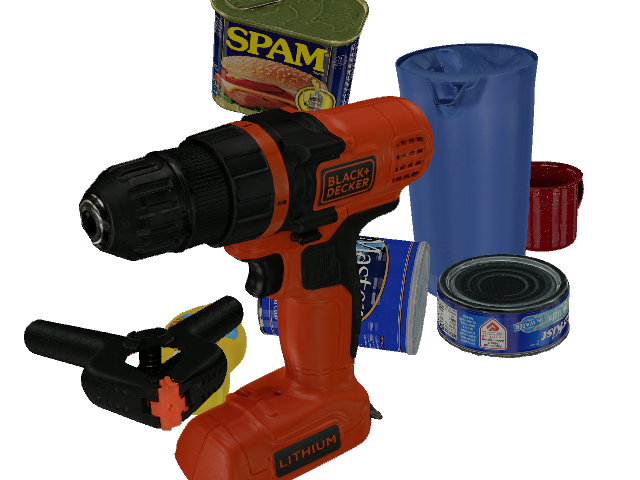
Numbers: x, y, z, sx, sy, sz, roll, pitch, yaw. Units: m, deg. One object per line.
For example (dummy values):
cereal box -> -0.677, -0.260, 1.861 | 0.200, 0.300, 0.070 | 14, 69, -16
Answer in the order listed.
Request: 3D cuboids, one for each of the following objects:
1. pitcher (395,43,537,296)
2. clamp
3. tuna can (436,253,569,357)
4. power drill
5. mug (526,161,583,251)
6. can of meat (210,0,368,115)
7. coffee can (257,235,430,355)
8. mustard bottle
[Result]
pitcher -> 0.150, -0.071, 1.059 | 0.149, 0.243, 0.145 | -14, 25, -21
clamp -> -0.108, 0.078, 0.734 | 0.164, 0.036, 0.210 | -9, 13, -21
tuna can -> 0.118, 0.040, 0.691 | 0.086, 0.034, 0.086 | -4, 24, 1
power drill -> -0.027, 0.031, 0.504 | 0.184, 0.188, 0.057 | -17, 36, -36
mug -> 0.263, -0.042, 1.238 | 0.117, 0.081, 0.093 | -22, 28, -36
can of meat -> -0.024, -0.128, 0.729 | 0.102, 0.057, 0.084 | 15, -42, 5
coffee can -> 0.023, 0.044, 0.970 | 0.140, 0.103, 0.102 | 7, 1, 11
mustard bottle -> -0.135, 0.122, 1.211 | 0.096, 0.058, 0.191 | 7, 25, 6
